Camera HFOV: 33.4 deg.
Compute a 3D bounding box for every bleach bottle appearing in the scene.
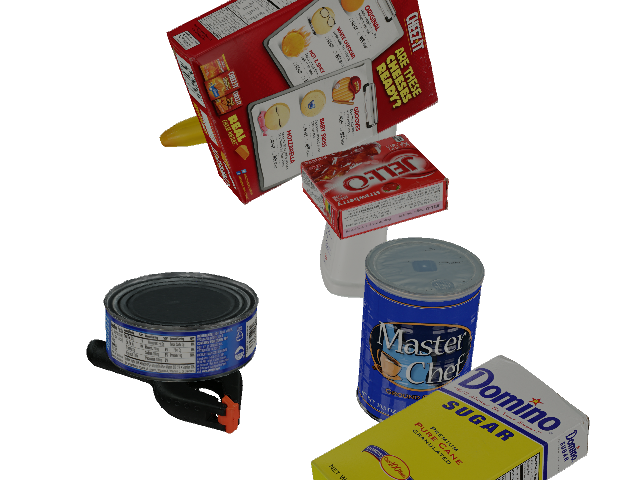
[{"bbox_3d":[0.046,-0.071,1.120,0.068,0.251,0.102,2,29,-9],"label":"bleach bottle"}]

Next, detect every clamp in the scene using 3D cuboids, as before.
[{"bbox_3d":[-0.119,0.115,0.976,0.172,0.039,0.120,29,45,35],"label":"clamp"}]

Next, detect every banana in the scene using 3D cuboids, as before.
[{"bbox_3d":[-0.095,-0.133,1.299,0.198,0.037,0.069,7,40,15],"label":"banana"}]

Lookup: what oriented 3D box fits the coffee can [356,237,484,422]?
[{"bbox_3d":[0.086,0.082,0.946,0.103,0.140,0.103,2,28,-1],"label":"coffee can"}]

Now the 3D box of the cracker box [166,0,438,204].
[{"bbox_3d":[-0.012,-0.154,0.957,0.213,0.164,0.072,-29,42,-12],"label":"cracker box"}]

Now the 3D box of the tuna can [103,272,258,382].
[{"bbox_3d":[-0.078,0.048,0.600,0.086,0.034,0.086,2,18,-1],"label":"tuna can"}]

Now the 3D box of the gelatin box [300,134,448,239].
[{"bbox_3d":[0.039,-0.041,0.787,0.089,0.030,0.073,-17,38,-15],"label":"gelatin box"}]

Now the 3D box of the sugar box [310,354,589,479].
[{"bbox_3d":[0.092,0.151,0.744,0.176,0.048,0.093,-28,40,-23],"label":"sugar box"}]
